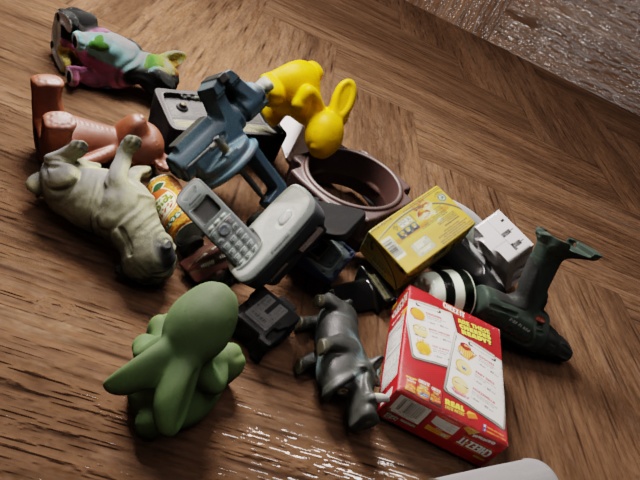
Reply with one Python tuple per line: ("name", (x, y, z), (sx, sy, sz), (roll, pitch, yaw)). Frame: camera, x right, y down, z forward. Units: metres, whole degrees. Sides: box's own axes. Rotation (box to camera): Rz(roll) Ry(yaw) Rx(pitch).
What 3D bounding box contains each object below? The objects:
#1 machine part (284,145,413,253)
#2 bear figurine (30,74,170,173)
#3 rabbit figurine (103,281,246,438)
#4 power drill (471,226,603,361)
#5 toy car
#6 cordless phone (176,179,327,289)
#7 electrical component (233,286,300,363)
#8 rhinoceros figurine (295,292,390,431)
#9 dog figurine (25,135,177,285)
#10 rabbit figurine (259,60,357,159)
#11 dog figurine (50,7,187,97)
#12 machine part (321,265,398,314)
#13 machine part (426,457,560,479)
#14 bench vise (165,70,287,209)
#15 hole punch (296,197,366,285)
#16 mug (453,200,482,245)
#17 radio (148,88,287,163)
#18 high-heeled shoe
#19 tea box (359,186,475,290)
("machine part", (0.049, -0.083, 0.968), (0.201, 0.087, 0.202), (-22, 57, -41))
("bear figurine", (-0.319, -0.162, 0.808), (0.196, 0.132, 0.120), (-7, 57, -31))
("rabbit figurine", (-0.147, 0.115, 0.553), (0.121, 0.170, 0.159), (33, 36, 5))
("power drill", (0.376, 0.091, 0.900), (0.232, 0.207, 0.086), (21, 22, -16))
("toy car", (-0.116, 0.010, 0.799), (0.089, 0.053, 0.202), (46, 38, 16))
("cordless phone", (-0.094, -0.038, 0.722), (0.184, 0.146, 0.088), (43, 3, 14))
("electrical component", (-0.068, 0.103, 0.724), (0.075, 0.047, 0.119), (41, 40, 14))
("rhinoceros figurine", (0.029, 0.158, 0.709), (0.112, 0.073, 0.190), (21, 34, -29))
("dog figurine", (-0.285, -0.023, 0.703), (0.172, 0.121, 0.190), (-15, 67, -1))
("rabbit figurine", (-0.013, -0.224, 0.957), (0.162, 0.122, 0.173), (-26, 76, -21))
("dog figurine", (-0.367, -0.340, 1.006), (0.219, 0.108, 0.192), (-4, 45, -42))
("machine part", (0.058, 0.082, 0.840), (0.139, 0.039, 0.084), (-9, 59, -43))
("machine part", (0.204, 0.308, 0.635), (0.243, 0.079, 0.079), (3, 44, -30))
("bench vise", (-0.123, -0.142, 0.868), (0.240, 0.129, 0.223), (51, 56, -29))
("hole punch", (-0.002, -0.002, 0.819), (0.116, 0.092, 0.142), (17, 32, 19))
("mug", (0.284, -0.033, 1.100), (0.107, 0.080, 0.110), (23, 29, -28))
("radio", (-0.190, -0.208, 0.988), (0.229, 0.073, 0.131), (-4, 48, -38))
("high-heeled shoe", (0.260, 0.031, 1.016), (0.145, 0.086, 0.249), (33, 19, -35))
("tea box", (0.162, -0.005, 0.893), (0.170, 0.068, 0.098), (-30, 69, -26))
